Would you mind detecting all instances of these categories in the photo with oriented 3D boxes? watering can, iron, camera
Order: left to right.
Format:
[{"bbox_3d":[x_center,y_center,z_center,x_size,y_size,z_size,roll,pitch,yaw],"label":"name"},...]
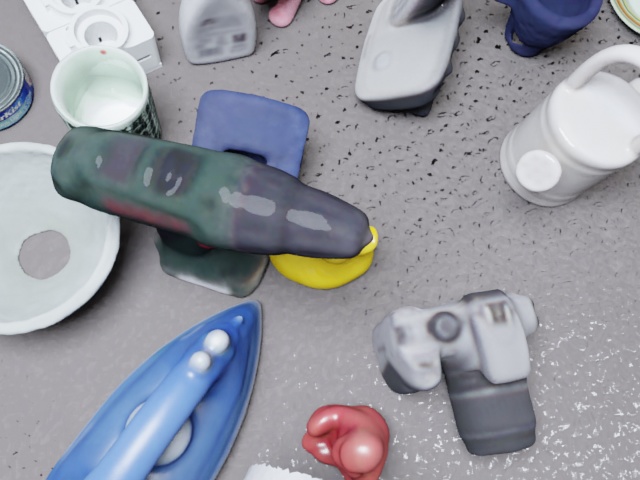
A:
[{"bbox_3d":[-0.122,0.143,0.448,0.118,0.141,0.258,33,73,2],"label":"iron"},{"bbox_3d":[0.134,0.120,0.510,0.143,0.100,0.137,-9,76,-10],"label":"camera"},{"bbox_3d":[0.253,-0.102,0.539,0.101,0.194,0.173,29,73,1],"label":"watering can"}]

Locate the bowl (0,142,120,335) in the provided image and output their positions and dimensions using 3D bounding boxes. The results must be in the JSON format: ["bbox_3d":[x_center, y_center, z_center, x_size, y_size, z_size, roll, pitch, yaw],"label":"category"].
[{"bbox_3d":[-0.255,0.004,0.503,0.167,0.074,0.167,2,74,-7],"label":"bowl"}]

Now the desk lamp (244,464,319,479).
[{"bbox_3d":[-0.035,0.258,0.390,0.118,0.213,0.203,27,73,1],"label":"desk lamp"}]

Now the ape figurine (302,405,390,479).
[{"bbox_3d":[0.028,0.175,0.485,0.076,0.092,0.078,-19,78,-12],"label":"ape figurine"}]

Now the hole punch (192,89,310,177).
[{"bbox_3d":[-0.067,-0.077,0.542,0.108,0.091,0.101,11,73,-5],"label":"hole punch"}]

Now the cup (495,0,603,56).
[{"bbox_3d":[0.231,-0.249,0.628,0.118,0.095,0.092,5,74,-6],"label":"cup"}]

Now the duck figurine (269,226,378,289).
[{"bbox_3d":[0.005,0.002,0.533,0.104,0.086,0.077,2,74,-7],"label":"duck figurine"}]

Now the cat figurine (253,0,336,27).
[{"bbox_3d":[-0.032,-0.287,0.591,0.128,0.117,0.067,-36,82,-15],"label":"cat figurine"}]

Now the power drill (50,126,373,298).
[{"bbox_3d":[-0.084,-0.014,0.461,0.229,0.208,0.076,17,73,-3],"label":"power drill"}]

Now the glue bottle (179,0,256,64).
[{"bbox_3d":[-0.098,-0.230,0.537,0.078,0.173,0.037,-13,76,-11],"label":"glue bottle"}]

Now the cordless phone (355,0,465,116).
[{"bbox_3d":[0.101,-0.218,0.555,0.094,0.185,0.147,13,73,-4],"label":"cordless phone"}]
